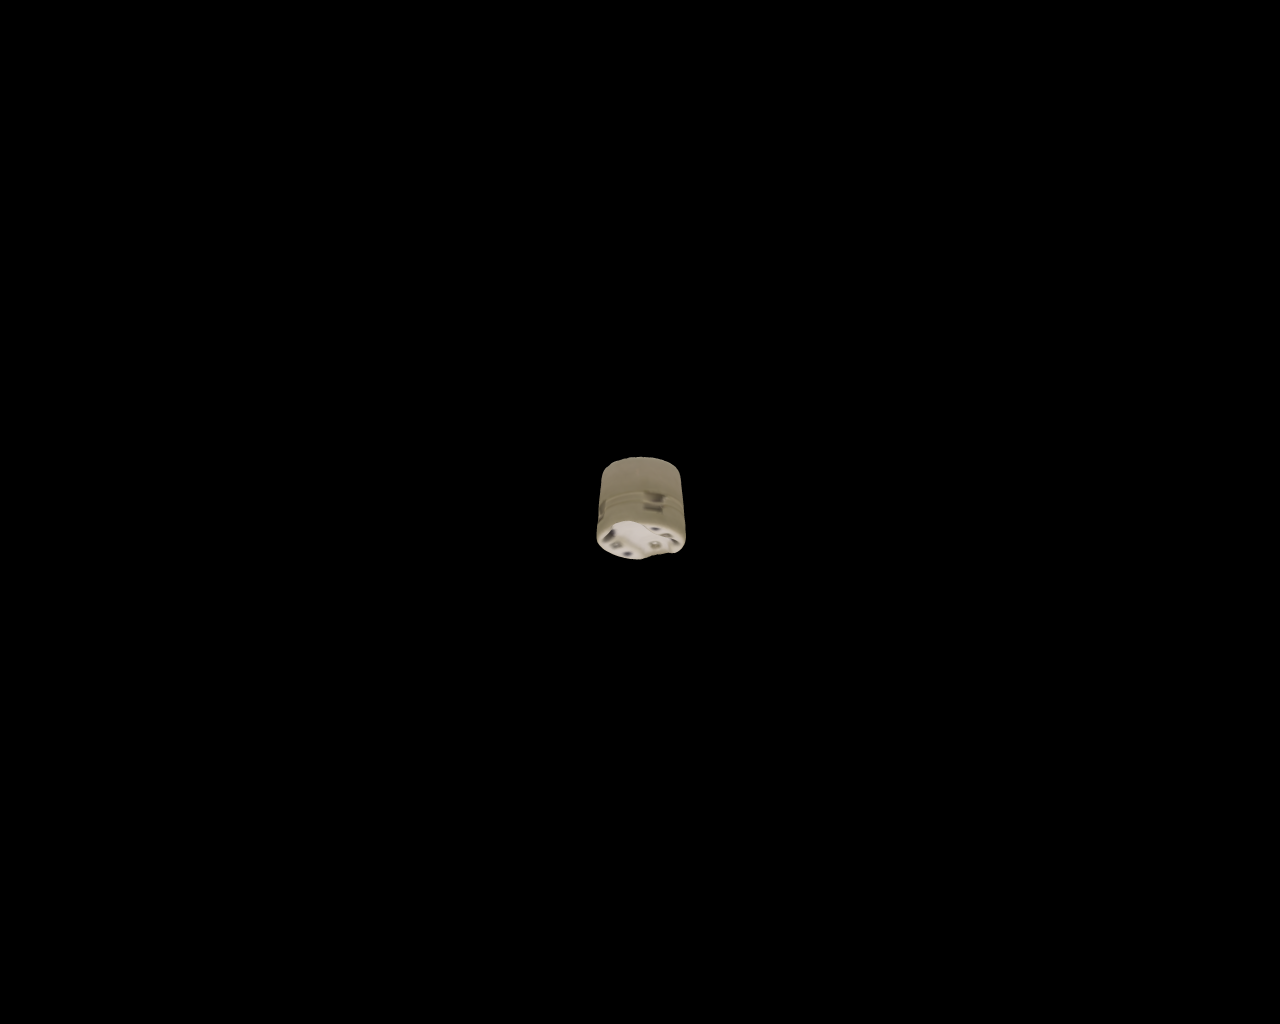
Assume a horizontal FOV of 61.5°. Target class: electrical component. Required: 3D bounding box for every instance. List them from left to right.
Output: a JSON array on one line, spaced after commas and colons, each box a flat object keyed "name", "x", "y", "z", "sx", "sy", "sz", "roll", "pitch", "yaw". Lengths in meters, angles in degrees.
[{"name": "electrical component", "x": 0.001, "y": -0.003, "z": 0.650, "sx": 0.055, "sy": 0.047, "sz": 0.055, "roll": 0, "pitch": -26, "yaw": 0}]
